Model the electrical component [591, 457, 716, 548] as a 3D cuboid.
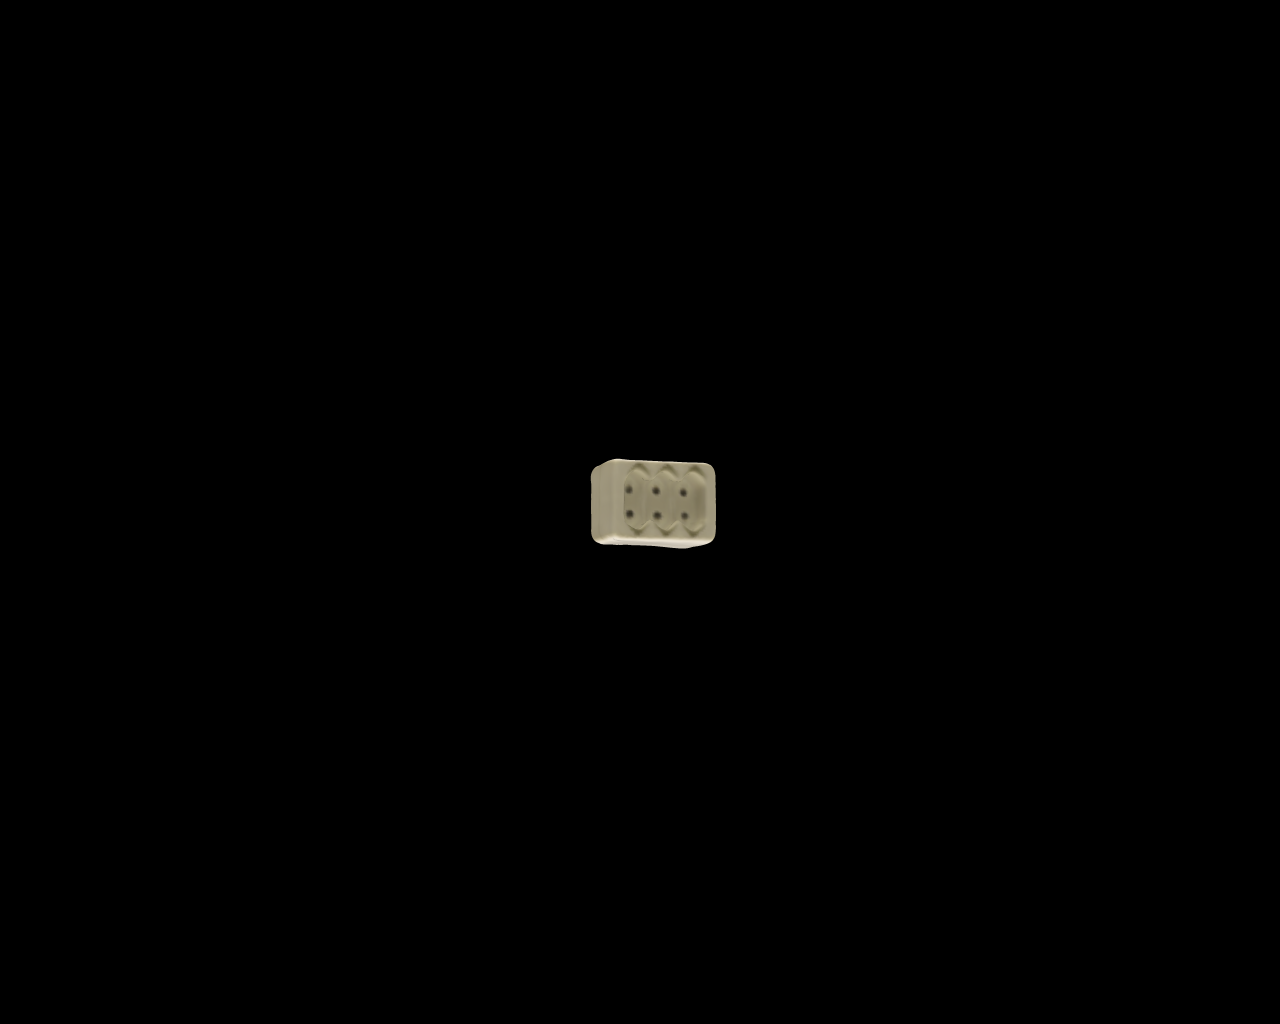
[{"bbox_3d":[0.001,-0.003,0.650,0.066,0.047,0.076,3,-7,-22],"label":"electrical component"}]
